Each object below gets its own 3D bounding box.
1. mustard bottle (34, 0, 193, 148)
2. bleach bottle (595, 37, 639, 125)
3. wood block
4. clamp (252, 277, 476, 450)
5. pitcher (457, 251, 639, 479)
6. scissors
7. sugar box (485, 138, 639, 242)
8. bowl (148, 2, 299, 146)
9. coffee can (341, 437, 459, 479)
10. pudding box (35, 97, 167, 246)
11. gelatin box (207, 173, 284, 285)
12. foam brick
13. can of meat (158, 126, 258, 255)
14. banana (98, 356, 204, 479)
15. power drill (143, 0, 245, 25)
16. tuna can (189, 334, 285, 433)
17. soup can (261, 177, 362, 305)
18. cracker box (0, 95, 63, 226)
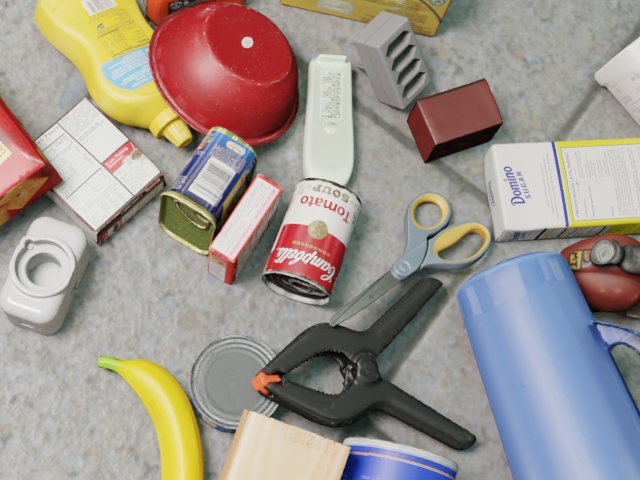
[{"bbox_3d":[-0.185,-0.168,1.033,0.096,0.058,0.192,-31,78,-37],"label":"mustard bottle"},{"bbox_3d":[0.390,-0.097,1.081,0.068,0.103,0.251,-36,87,-11],"label":"bleach bottle"},{"bbox_3d":[-0.054,0.253,0.881,0.090,0.091,0.206,21,80,-4],"label":"wood block"},{"bbox_3d":[0.040,0.110,0.972,0.209,0.036,0.164,4,68,-21],"label":"clamp"},{"bbox_3d":[0.221,0.133,0.954,0.149,0.145,0.243,-13,71,-17],"label":"pitcher"},{"bbox_3d":[0.073,0.011,1.013,0.201,0.016,0.096,-19,64,-26],"label":"scissors"},{"bbox_3d":[0.257,-0.051,1.066,0.176,0.048,0.093,-3,72,-5],"label":"sugar box"},{"bbox_3d":[-0.080,-0.172,1.022,0.161,0.055,0.162,15,56,-24],"label":"bowl"},{"bbox_3d":[0.055,0.250,0.909,0.103,0.103,0.140,15,71,-3],"label":"coffee can"},{"bbox_3d":[-0.216,-0.066,1.008,0.113,0.039,0.090,43,74,10],"label":"pudding box"},{"bbox_3d":[-0.071,-0.010,0.991,0.030,0.073,0.089,30,71,3],"label":"gelatin box"},{"bbox_3d":[0.134,-0.119,1.067,0.078,0.053,0.051,-19,76,-12],"label":"foam brick"},{"bbox_3d":[-0.102,-0.045,0.985,0.057,0.102,0.084,31,68,2],"label":"can of meat"},{"bbox_3d":[-0.137,0.186,0.941,0.070,0.037,0.198,-22,73,8],"label":"banana"},{"bbox_3d":[-0.137,-0.322,1.094,0.184,0.057,0.188,-18,73,-11],"label":"power drill"},{"bbox_3d":[-0.076,0.131,0.966,0.086,0.034,0.086,2,72,-7],"label":"tuna can"},{"bbox_3d":[-0.007,0.001,1.000,0.068,0.068,0.102,20,69,-1],"label":"soup can"},{"bbox_3d":[-0.367,-0.058,0.949,0.213,0.072,0.164,-37,80,-6],"label":"cracker box"}]
